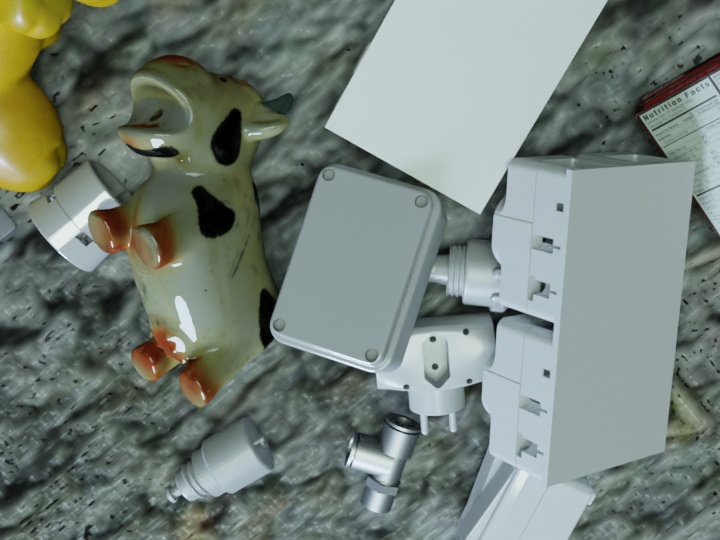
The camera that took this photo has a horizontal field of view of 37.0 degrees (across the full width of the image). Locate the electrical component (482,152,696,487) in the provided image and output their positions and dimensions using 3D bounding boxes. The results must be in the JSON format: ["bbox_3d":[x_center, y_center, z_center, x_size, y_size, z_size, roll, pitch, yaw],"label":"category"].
[{"bbox_3d":[0.137,0.025,0.658,0.105,0.060,0.186,-7,106,-35],"label":"electrical component"}]

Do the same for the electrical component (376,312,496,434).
[{"bbox_3d":[0.049,0.069,0.700,0.077,0.043,0.079,-5,103,0],"label":"electrical component"}]

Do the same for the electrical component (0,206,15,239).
[{"bbox_3d":[-0.275,-0.029,0.667,0.083,0.047,0.075,-35,102,6],"label":"electrical component"}]

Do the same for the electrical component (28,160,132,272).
[{"bbox_3d":[-0.168,-0.035,0.665,0.047,0.055,0.055,-41,101,4],"label":"electrical component"}]

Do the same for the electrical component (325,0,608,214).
[{"bbox_3d":[0.070,-0.144,0.642,0.105,0.060,0.186,29,101,-8],"label":"electrical component"}]

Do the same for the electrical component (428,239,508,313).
[{"bbox_3d":[0.068,0.001,0.685,0.062,0.048,0.048,5,103,6],"label":"electrical component"}]

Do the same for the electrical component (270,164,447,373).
[{"bbox_3d":[0.000,0.000,0.652,0.078,0.057,0.113,17,86,14],"label":"electrical component"}]

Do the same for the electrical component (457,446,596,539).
[{"bbox_3d":[0.108,0.151,0.711,0.061,0.061,0.096,24,102,-7],"label":"electrical component"}]

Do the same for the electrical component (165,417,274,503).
[{"bbox_3d":[-0.093,0.130,0.713,0.078,0.040,0.040,-31,102,6],"label":"electrical component"}]
